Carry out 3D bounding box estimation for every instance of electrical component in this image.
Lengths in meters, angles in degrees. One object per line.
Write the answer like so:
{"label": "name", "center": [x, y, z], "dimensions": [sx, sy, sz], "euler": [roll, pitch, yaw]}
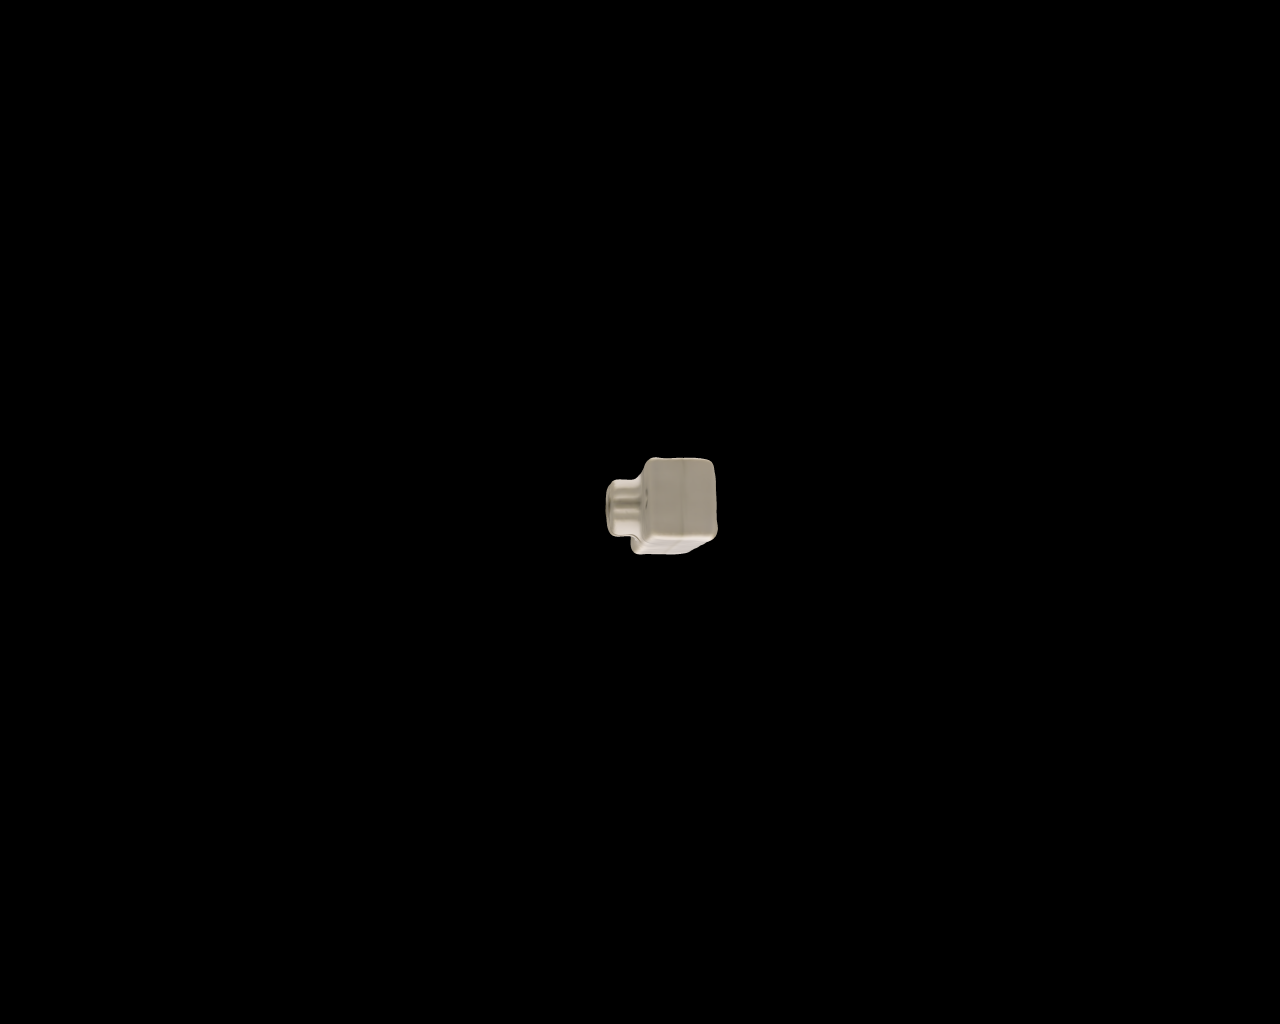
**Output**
{"label": "electrical component", "center": [0.001, -0.003, 0.650], "dimensions": [0.076, 0.047, 0.083], "euler": [1, -9, -7]}
